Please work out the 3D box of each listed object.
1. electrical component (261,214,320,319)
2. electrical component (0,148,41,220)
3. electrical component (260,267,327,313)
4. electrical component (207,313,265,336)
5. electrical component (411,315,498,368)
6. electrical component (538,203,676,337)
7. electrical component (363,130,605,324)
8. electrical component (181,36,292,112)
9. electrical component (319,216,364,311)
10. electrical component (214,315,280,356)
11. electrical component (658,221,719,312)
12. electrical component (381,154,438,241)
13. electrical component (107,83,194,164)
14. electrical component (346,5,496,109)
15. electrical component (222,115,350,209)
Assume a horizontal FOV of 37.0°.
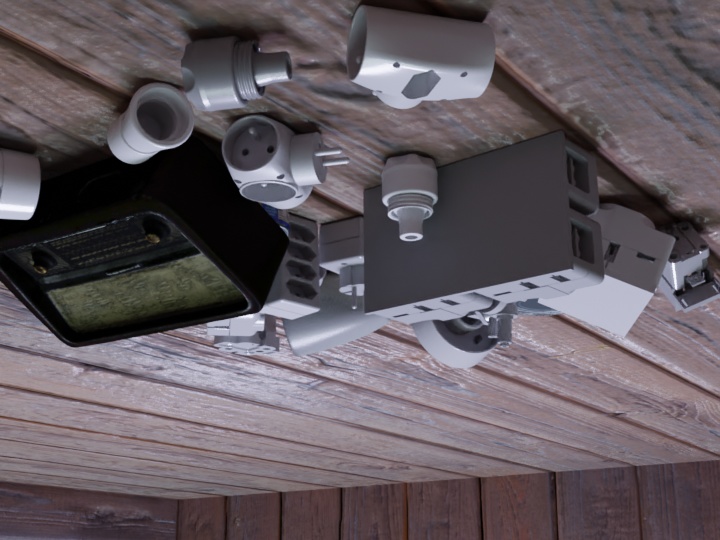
[{"bbox_3d":[-0.078,0.001,0.958,0.076,0.083,0.047,-19,155,40],"label":"electrical component"},{"bbox_3d":[-0.268,-0.064,0.800,0.047,0.055,0.055,6,162,-32],"label":"electrical component"},{"bbox_3d":[-0.062,0.005,1.035,0.077,0.044,0.079,-31,166,36],"label":"electrical component"},{"bbox_3d":[-0.129,0.034,1.121,0.059,0.053,0.095,2,163,-7],"label":"electrical component"},{"bbox_3d":[0.101,0.051,1.112,0.099,0.099,0.064,7,155,-22],"label":"electrical component"},{"bbox_3d":[0.218,-0.002,0.961,0.089,0.061,0.150,22,166,11],"label":"electrical component"},{"bbox_3d":[0.094,-0.026,0.841,0.186,0.105,0.060,-14,158,38],"label":"electrical component"},{"bbox_3d":[-0.073,-0.119,0.644,0.062,0.043,0.043,-5,162,10],"label":"electrical component"},{"bbox_3d":[0.000,0.000,0.973,0.047,0.076,0.066,-12,160,32],"label":"electrical component"},{"bbox_3d":[-0.125,0.060,1.200,0.078,0.057,0.058,16,157,-41],"label":"electrical component"},{"bbox_3d":[0.290,-0.005,0.970,0.042,0.081,0.063,-25,133,-1],"label":"electrical component"},{"bbox_3d":[0.038,-0.054,0.823,0.043,0.062,0.043,-1,163,0],"label":"electrical component"},{"bbox_3d":[-0.144,-0.095,0.725,0.044,0.044,0.065,10,165,-30],"label":"electrical component"},{"bbox_3d":[0.030,-0.121,0.638,0.077,0.043,0.079,5,162,-16],"label":"electrical component"},{"bbox_3d":[-0.048,-0.078,0.773,0.079,0.044,0.077,-5,162,15],"label":"electrical component"}]
